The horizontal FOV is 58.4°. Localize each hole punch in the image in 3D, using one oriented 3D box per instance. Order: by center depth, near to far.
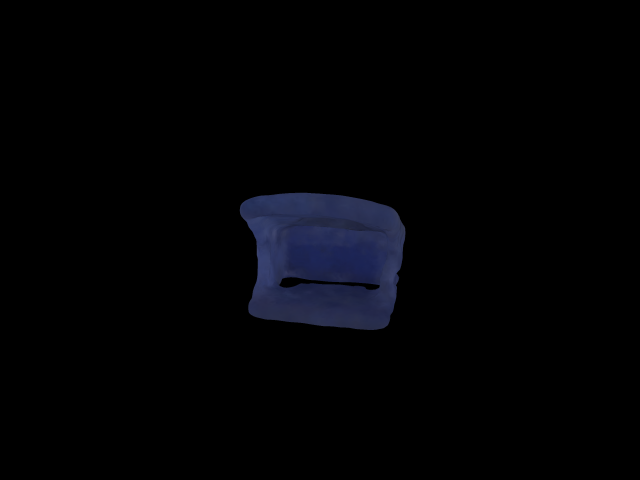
[{"bbox_3d":[0.004,0.001,0.400,0.108,0.091,0.101,4,20,11],"label":"hole punch"}]
